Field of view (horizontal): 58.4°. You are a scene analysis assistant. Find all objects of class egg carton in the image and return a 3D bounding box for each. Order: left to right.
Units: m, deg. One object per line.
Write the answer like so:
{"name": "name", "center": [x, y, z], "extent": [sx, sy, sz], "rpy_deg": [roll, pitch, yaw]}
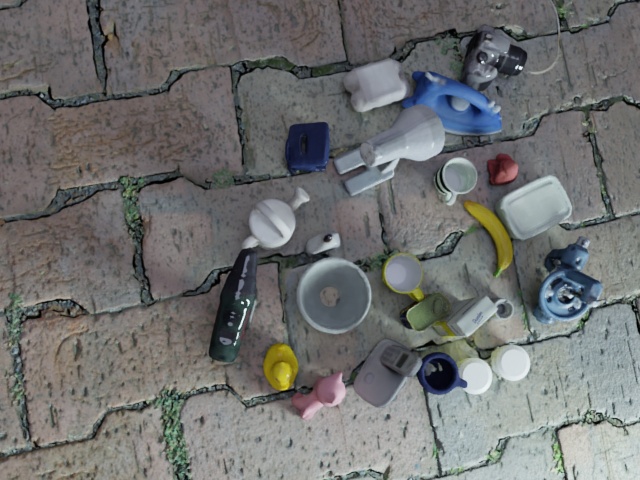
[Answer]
{"name": "egg carton", "center": [0.134, -0.368, 1.360], "extent": [0.150, 0.069, 0.107], "rpy_deg": [-20, 85, -9]}

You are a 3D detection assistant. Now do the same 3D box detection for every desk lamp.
{"name": "desk lamp", "center": [0.151, -0.196, 1.268], "extent": [0.203, 0.213, 0.118], "rpy_deg": [-27, 86, -9]}

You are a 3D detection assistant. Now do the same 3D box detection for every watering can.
{"name": "watering can", "center": [-0.099, -0.045, 1.229], "extent": [0.101, 0.194, 0.173], "rpy_deg": [26, 81, -2]}

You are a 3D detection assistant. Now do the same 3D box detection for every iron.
{"name": "iron", "center": [0.333, -0.324, 1.341], "extent": [0.258, 0.141, 0.119], "rpy_deg": [19, 81, -4]}

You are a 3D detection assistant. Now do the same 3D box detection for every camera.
{"name": "camera", "center": [0.427, -0.437, 1.387], "extent": [0.137, 0.100, 0.143], "rpy_deg": [16, 81, -4]}

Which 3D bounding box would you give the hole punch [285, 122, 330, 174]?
{"name": "hole punch", "center": [-0.029, -0.212, 1.311], "extent": [0.101, 0.091, 0.109], "rpy_deg": [1, 83, -6]}

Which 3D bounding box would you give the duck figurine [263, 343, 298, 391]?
{"name": "duck figurine", "center": [-0.084, 0.278, 1.245], "extent": [0.077, 0.086, 0.104], "rpy_deg": [-4, 83, -7]}

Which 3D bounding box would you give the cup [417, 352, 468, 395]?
{"name": "cup", "center": [0.264, 0.299, 1.279], "extent": [0.118, 0.095, 0.092], "rpy_deg": [22, 81, -3]}

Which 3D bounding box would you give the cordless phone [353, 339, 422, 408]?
{"name": "cordless phone", "center": [0.150, 0.290, 1.221], "extent": [0.094, 0.185, 0.148], "rpy_deg": [32, 80, -1]}

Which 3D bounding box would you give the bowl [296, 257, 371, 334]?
{"name": "bowl", "center": [0.027, 0.124, 1.283], "extent": [0.167, 0.074, 0.167], "rpy_deg": [1, 83, -6]}

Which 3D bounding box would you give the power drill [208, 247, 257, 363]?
{"name": "power drill", "center": [-0.174, 0.135, 1.191], "extent": [0.075, 0.208, 0.230], "rpy_deg": [14, 81, -4]}

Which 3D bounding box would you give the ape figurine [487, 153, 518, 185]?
{"name": "ape figurine", "center": [0.439, -0.168, 1.359], "extent": [0.076, 0.092, 0.078], "rpy_deg": [35, 80, -1]}

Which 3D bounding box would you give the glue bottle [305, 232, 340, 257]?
{"name": "glue bottle", "center": [0.011, 0.004, 1.247], "extent": [0.078, 0.173, 0.037], "rpy_deg": [-16, 85, -8]}

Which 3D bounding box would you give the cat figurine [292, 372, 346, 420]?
{"name": "cat figurine", "center": [0.004, 0.338, 1.232], "extent": [0.128, 0.117, 0.067], "rpy_deg": [-36, 88, -9]}

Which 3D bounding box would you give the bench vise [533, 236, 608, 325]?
{"name": "bench vise", "center": [0.557, 0.086, 1.276], "extent": [0.121, 0.219, 0.207], "rpy_deg": [6, 82, -5]}
